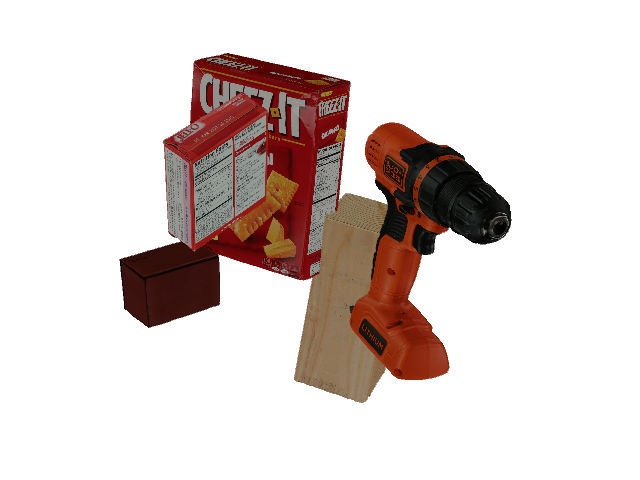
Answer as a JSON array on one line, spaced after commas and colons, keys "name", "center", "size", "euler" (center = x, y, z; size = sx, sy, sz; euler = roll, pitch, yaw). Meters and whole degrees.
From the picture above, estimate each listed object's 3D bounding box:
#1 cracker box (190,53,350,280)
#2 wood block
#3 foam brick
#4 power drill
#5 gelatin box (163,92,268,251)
[{"name": "cracker box", "center": [-0.063, -0.080, 1.157], "size": [0.164, 0.214, 0.072], "euler": [17, 25, 28]}, {"name": "wood block", "center": [0.040, 0.065, 1.207], "size": [0.090, 0.206, 0.090], "euler": [17, 24, 14]}, {"name": "foam brick", "center": [-0.138, 0.038, 0.983], "size": [0.078, 0.051, 0.053], "euler": [-17, 27, -31]}, {"name": "power drill", "center": [0.084, 0.015, 0.863], "size": [0.057, 0.188, 0.185], "euler": [-2, 25, -24]}, {"name": "gelatin box", "center": [-0.071, -0.047, 0.729], "size": [0.030, 0.089, 0.073], "euler": [34, 53, 26]}]
